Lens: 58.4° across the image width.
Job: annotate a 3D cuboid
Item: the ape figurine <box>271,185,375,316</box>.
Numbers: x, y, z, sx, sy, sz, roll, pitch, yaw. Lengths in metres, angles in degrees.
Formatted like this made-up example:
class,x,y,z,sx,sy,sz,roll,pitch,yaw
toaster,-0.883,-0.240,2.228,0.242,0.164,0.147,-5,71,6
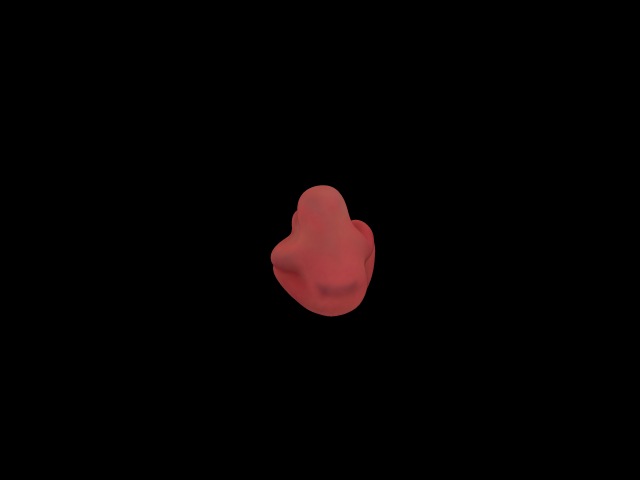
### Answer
class,x,y,z,sx,sy,sz,roll,pitch,yaw
ape figurine,0.004,0.001,0.400,0.078,0.092,0.076,-5,40,-6
